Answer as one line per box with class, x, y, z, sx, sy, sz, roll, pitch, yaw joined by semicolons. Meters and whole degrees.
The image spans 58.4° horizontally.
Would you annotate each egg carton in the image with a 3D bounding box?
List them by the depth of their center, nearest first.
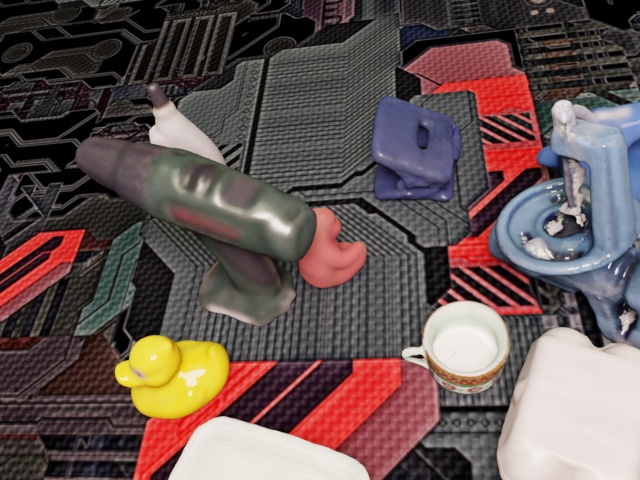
egg carton;0.210;0.145;0.467;0.107;0.069;0.150;15;59;23

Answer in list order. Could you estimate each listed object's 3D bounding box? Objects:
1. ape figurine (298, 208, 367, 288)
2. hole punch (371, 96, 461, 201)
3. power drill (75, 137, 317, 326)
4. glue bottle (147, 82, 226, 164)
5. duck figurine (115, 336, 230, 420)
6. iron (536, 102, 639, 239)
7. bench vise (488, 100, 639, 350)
ape figurine;0.006;0.002;0.605;0.076;0.092;0.077;-37;55;-15
hole punch;0.112;-0.109;0.664;0.101;0.091;0.108;1;54;14
power drill;-0.105;-0.005;0.561;0.229;0.209;0.076;13;58;21
glue bottle;-0.165;-0.115;0.679;0.078;0.173;0.037;-22;52;-3
duck figurine;-0.145;0.122;0.554;0.104;0.086;0.077;-20;52;-2
iron;0.357;-0.088;0.562;0.258;0.142;0.118;-4;53;10
bench vise;0.248;-0.016;0.483;0.206;0.220;0.121;16;59;23
